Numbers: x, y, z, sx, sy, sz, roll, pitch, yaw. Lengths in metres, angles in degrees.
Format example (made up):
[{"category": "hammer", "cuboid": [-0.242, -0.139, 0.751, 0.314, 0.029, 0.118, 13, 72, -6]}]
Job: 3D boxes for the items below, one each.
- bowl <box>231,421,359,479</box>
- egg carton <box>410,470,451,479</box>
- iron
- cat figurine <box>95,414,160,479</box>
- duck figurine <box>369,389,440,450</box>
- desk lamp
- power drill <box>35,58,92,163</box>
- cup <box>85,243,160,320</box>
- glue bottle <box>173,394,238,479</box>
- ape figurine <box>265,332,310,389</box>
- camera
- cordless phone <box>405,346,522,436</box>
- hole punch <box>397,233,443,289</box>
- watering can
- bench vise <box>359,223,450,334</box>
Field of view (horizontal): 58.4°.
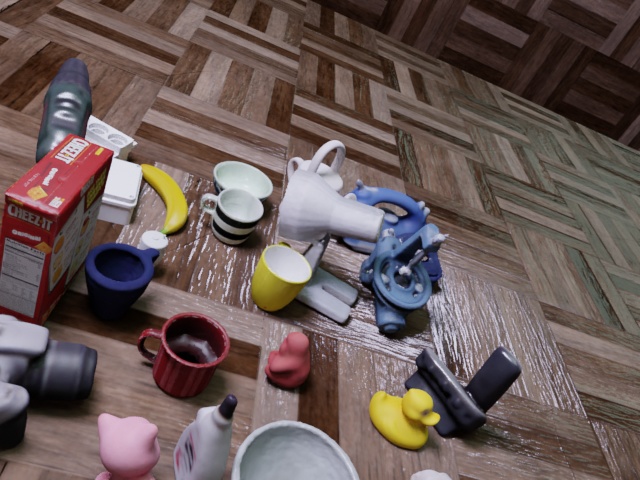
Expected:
[{"category": "bowl", "cuboid": [-0.037, 0.311, 0.692, 0.168, 0.074, 0.167, 19, 35, -14]}, {"category": "egg carton", "cuboid": [0.162, 0.380, 0.748, 0.150, 0.069, 0.107, 45, 37, 22]}, {"category": "iron", "cuboid": [0.151, -0.050, 1.238, 0.259, 0.141, 0.118, 11, 38, -25]}, {"category": "cat figurine", "cuboid": [-0.197, 0.249, 0.618, 0.067, 0.117, 0.127, -9, 49, -42]}, {"category": "duck figurine", "cuboid": [0.133, 0.259, 0.871, 0.104, 0.086, 0.078, 34, 34, 8]}, {"category": "desk lamp", "cuboid": [0.009, 0.004, 1.001, 0.203, 0.213, 0.118, 29, 34, 1]}, {"category": "power drill", "cuboid": [-0.410, -0.150, 0.905, 0.076, 0.208, 0.229, 9, 38, -26]}, {"category": "cup", "cuboid": [-0.284, 0.061, 0.821, 0.091, 0.095, 0.118, 38, 35, 13]}, {"category": "glue bottle", "cuboid": [-0.125, 0.227, 0.649, 0.037, 0.173, 0.078, 2, 42, -34]}, {"category": "ape figurine", "cuboid": [-0.043, 0.172, 0.853, 0.076, 0.092, 0.078, 45, 37, 23]}, {"category": "camera", "cuboid": [-0.332, 0.155, 0.658, 0.137, 0.100, 0.143, 12, 37, -23]}, {"category": "cordless phone", "cuboid": [0.234, 0.211, 0.918, 0.094, 0.185, 0.147, -11, 50, -43]}, {"category": "hole punch", "cuboid": [0.203, 0.046, 1.194, 0.109, 0.091, 0.101, 1, 43, -34]}, {"category": "watering can", "cuboid": [0.002, -0.114, 1.167, 0.173, 0.194, 0.101, 32, 34, 5]}, {"category": "bench vise", "cuboid": [0.144, 0.033, 1.053, 0.122, 0.219, 0.207, 3, 41, -32]}]
